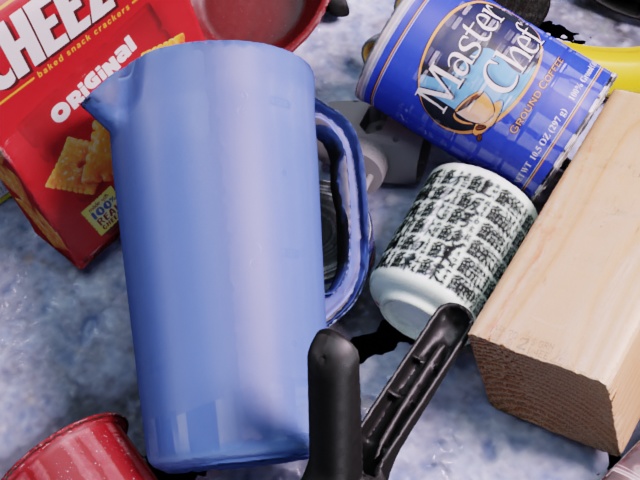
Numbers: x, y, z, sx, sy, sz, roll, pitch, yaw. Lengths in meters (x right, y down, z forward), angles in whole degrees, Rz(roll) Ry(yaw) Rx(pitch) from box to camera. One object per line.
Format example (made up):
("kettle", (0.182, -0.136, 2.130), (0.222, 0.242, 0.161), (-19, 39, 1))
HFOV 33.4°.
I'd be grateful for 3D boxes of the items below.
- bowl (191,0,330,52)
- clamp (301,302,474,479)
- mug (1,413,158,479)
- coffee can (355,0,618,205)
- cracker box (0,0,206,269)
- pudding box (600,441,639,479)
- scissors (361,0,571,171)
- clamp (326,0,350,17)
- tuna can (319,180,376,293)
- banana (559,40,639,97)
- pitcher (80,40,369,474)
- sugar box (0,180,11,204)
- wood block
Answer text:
("bowl", (-0.060, -0.199, 0.835), (0.162, 0.055, 0.162), (-2, 82, 14))
("clamp", (0.021, 0.129, 0.600), (0.036, 0.210, 0.164), (26, 21, 28))
("mug", (-0.139, 0.168, 0.617), (0.117, 0.093, 0.081), (-34, 67, -18))
("coffee can", (0.109, -0.102, 0.710), (0.140, 0.103, 0.102), (33, 66, 7))
("cracker box", (-0.155, -0.108, 0.712), (0.072, 0.213, 0.164), (33, 66, 34))
("pudding box", (0.215, 0.167, 0.611), (0.090, 0.039, 0.114), (-39, 62, -16))
("scissors", (0.119, -0.117, 0.771), (0.202, 0.096, 0.016), (27, 40, 23))
("clamp", (-0.015, -0.248, 0.890), (0.172, 0.039, 0.120), (19, 57, 20))
("tuna can", (-0.005, 0.001, 0.738), (0.086, 0.034, 0.086), (-3, 58, 4))
("banana", (0.211, -0.135, 0.781), (0.198, 0.069, 0.037), (-2, 38, 10))
("pitcher", (-0.048, 0.013, 0.648), (0.149, 0.145, 0.243), (-9, 76, 11))
("sugar box", (-0.200, -0.105, 0.788), (0.176, 0.093, 0.048), (-39, 61, -18))
("wood block", (0.185, 0.016, 0.668), (0.090, 0.090, 0.206), (19, 61, 32))
